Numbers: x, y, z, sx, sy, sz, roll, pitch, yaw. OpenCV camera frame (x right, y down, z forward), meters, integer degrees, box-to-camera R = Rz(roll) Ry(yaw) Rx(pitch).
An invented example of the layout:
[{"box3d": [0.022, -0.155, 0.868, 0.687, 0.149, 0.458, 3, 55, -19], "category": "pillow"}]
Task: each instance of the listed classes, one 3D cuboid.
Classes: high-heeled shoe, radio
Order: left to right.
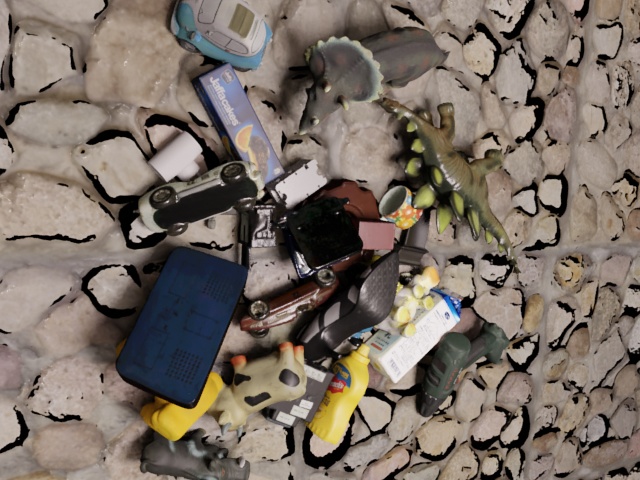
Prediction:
[{"box3d": [-0.211, 0.130, 0.837, 0.131, 0.073, 0.229, 21, 62, -4], "category": "radio"}, {"box3d": [0.049, 0.119, 0.996, 0.086, 0.145, 0.248, 41, 77, -28], "category": "high-heeled shoe"}]

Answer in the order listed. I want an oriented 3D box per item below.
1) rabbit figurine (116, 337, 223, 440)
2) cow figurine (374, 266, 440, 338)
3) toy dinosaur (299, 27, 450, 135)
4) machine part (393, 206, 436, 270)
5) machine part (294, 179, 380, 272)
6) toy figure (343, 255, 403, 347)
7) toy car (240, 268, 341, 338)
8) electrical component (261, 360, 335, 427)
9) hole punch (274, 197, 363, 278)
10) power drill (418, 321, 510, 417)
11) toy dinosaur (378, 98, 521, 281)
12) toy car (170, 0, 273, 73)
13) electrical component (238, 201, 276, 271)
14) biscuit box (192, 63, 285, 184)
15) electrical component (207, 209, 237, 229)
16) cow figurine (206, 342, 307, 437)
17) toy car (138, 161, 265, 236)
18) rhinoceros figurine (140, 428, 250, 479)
[{"box3d": [-0.248, 0.214, 0.876, 0.162, 0.122, 0.173, -44, 97, -17], "category": "rabbit figurine"}, {"box3d": [0.176, 0.121, 1.098, 0.167, 0.098, 0.068, -48, 115, -33], "category": "cow figurine"}, {"box3d": [0.119, -0.308, 0.925, 0.405, 0.192, 0.131, -25, 112, -20], "category": "toy dinosaur"}, {"box3d": [0.193, -0.012, 1.105, 0.084, 0.039, 0.138, 15, 94, -24], "category": "machine part"}, {"box3d": [0.036, -0.027, 1.010, 0.179, 0.056, 0.179, -5, 101, -26], "category": "machine part"}, {"box3d": [0.085, 0.114, 1.048, 0.082, 0.089, 0.180, 21, 98, -39], "category": "toy figure"}, {"box3d": [-0.050, 0.118, 0.972, 0.202, 0.053, 0.089, -25, 154, -24], "category": "toy car"}, {"box3d": [-0.053, 0.285, 1.018, 0.115, 0.058, 0.134, 32, 84, -26], "category": "electrical component"}, {"box3d": [-0.002, -0.003, 0.928, 0.142, 0.092, 0.116, -22, 77, -18], "category": "hole punch"}, {"box3d": [0.310, 0.274, 1.182, 0.207, 0.086, 0.231, -17, 132, -25], "category": "power drill"}, {"box3d": [0.276, -0.105, 1.062, 0.471, 0.105, 0.198, 39, 62, -21], "category": "toy dinosaur"}, {"box3d": [-0.143, -0.331, 0.835, 0.161, 0.103, 0.109, 24, 88, -27], "category": "toy car"}, {"box3d": [-0.110, -0.007, 0.926, 0.048, 0.075, 0.119, -4, 97, -27], "category": "electrical component"}, {"box3d": [-0.135, -0.185, 0.888, 0.063, 0.059, 0.202, -34, 113, -18], "category": "biscuit box"}, {"box3d": [-0.168, -0.064, 0.915, 0.063, 0.021, 0.094, 2, 97, -28], "category": "electrical component"}, {"box3d": [-0.115, 0.263, 0.938, 0.195, 0.127, 0.085, -20, 152, 12], "category": "cow figurine"}, {"box3d": [-0.186, -0.068, 0.855, 0.202, 0.056, 0.073, -21, 132, -6], "category": "toy car"}, {"box3d": [-0.212, 0.378, 0.923, 0.190, 0.112, 0.073, 22, 86, -21], "category": "rhinoceros figurine"}]
